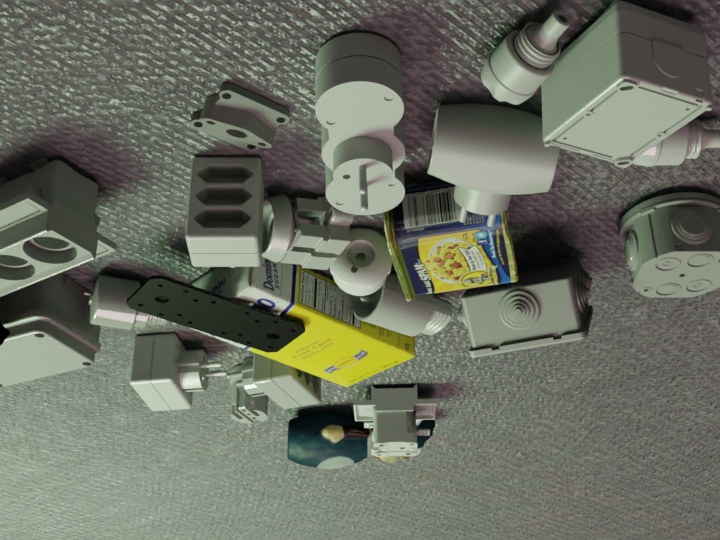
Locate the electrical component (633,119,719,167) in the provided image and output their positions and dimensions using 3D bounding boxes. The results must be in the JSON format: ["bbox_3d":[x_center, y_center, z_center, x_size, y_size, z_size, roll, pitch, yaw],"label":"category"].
[{"bbox_3d":[0.204,-0.084,0.688,0.061,0.035,0.035,-1,150,-4],"label":"electrical component"}]

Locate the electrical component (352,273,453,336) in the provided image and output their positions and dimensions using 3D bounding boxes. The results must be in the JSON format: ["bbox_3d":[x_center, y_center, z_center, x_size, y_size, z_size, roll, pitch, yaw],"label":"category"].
[{"bbox_3d":[0.039,0.030,0.873,0.081,0.043,0.043,20,144,-31],"label":"electrical component"}]

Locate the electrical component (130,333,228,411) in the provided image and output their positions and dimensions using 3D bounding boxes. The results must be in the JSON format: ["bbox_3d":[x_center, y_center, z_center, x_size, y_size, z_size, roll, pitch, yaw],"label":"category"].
[{"bbox_3d":[-0.159,0.091,0.970,0.077,0.047,0.065,-5,150,7],"label":"electrical component"}]

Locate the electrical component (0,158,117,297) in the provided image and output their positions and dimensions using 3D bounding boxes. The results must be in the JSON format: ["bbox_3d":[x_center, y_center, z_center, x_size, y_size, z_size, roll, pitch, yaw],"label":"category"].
[{"bbox_3d":[-0.241,-0.026,0.749,0.121,0.063,0.079,-19,146,28],"label":"electrical component"}]

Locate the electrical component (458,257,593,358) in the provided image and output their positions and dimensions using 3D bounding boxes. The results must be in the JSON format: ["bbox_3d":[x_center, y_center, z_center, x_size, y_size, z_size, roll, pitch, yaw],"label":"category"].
[{"bbox_3d":[0.128,0.026,0.825,0.100,0.048,0.100,-11,-172,17],"label":"electrical component"}]

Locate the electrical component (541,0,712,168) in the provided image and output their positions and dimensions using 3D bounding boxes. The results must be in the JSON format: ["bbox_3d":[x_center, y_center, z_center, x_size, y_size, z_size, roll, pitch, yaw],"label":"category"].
[{"bbox_3d":[0.149,-0.106,0.628,0.062,0.061,0.096,12,155,-21],"label":"electrical component"}]

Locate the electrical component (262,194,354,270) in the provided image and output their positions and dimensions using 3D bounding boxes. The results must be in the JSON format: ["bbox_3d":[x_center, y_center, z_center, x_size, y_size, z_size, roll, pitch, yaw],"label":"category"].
[{"bbox_3d":[-0.043,-0.028,0.769,0.055,0.048,0.066,5,150,-25],"label":"electrical component"}]

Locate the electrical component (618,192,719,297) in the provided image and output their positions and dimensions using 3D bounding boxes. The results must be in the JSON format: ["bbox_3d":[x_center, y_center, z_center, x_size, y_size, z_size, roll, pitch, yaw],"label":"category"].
[{"bbox_3d":[0.232,-0.017,0.787,0.080,0.051,0.080,-1,150,0],"label":"electrical component"}]

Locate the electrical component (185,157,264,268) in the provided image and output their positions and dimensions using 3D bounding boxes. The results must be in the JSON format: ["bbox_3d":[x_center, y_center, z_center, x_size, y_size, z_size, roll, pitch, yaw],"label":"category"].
[{"bbox_3d":[-0.091,-0.030,0.743,0.047,0.065,0.076,0,150,-1],"label":"electrical component"}]

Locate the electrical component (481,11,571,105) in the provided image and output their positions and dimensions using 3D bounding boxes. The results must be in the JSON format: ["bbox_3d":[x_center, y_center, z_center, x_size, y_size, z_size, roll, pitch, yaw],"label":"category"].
[{"bbox_3d":[0.098,-0.124,0.616,0.035,0.035,0.061,14,144,-24],"label":"electrical component"}]

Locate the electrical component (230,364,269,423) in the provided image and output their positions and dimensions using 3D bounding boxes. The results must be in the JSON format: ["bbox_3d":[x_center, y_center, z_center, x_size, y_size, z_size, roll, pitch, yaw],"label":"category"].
[{"bbox_3d":[-0.104,0.117,1.017,0.040,0.046,0.040,0,149,0],"label":"electrical component"}]

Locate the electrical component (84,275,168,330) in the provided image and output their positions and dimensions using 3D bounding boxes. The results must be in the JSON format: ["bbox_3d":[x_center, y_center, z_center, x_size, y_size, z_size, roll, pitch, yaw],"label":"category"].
[{"bbox_3d":[-0.183,0.029,0.867,0.078,0.040,0.040,11,148,-19],"label":"electrical component"}]

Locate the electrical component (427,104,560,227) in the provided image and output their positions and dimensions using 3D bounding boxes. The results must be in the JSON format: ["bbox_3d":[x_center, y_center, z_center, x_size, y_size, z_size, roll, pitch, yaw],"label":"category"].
[{"bbox_3d":[0.081,-0.062,0.688,0.077,0.043,0.079,9,126,0],"label":"electrical component"}]

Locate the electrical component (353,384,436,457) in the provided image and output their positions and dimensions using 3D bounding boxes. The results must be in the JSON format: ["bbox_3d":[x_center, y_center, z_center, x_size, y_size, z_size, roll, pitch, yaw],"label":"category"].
[{"bbox_3d":[0.034,0.150,1.060,0.081,0.063,0.042,-1,149,2],"label":"electrical component"}]

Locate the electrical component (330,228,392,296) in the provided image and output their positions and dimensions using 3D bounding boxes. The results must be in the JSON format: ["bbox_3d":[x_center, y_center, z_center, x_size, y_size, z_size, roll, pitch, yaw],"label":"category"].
[{"bbox_3d":[0.000,0.000,0.820,0.048,0.048,0.062,0,157,-1],"label":"electrical component"}]

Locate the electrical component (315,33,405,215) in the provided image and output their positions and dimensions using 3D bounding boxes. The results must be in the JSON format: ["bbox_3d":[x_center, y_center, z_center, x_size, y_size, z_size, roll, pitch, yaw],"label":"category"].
[{"bbox_3d":[0.002,-0.072,0.664,0.052,0.073,0.138,-2,150,2],"label":"electrical component"}]

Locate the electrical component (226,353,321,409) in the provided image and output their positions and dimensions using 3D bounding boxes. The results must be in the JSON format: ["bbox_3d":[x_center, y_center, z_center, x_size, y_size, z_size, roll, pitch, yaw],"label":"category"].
[{"bbox_3d":[-0.083,0.094,0.976,0.077,0.047,0.065,-12,148,18],"label":"electrical component"}]

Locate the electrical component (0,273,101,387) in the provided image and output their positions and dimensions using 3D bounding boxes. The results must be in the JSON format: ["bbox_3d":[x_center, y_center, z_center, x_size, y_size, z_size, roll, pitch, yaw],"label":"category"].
[{"bbox_3d":[-0.277,0.049,0.885,0.113,0.057,0.078,-14,147,22],"label":"electrical component"}]
